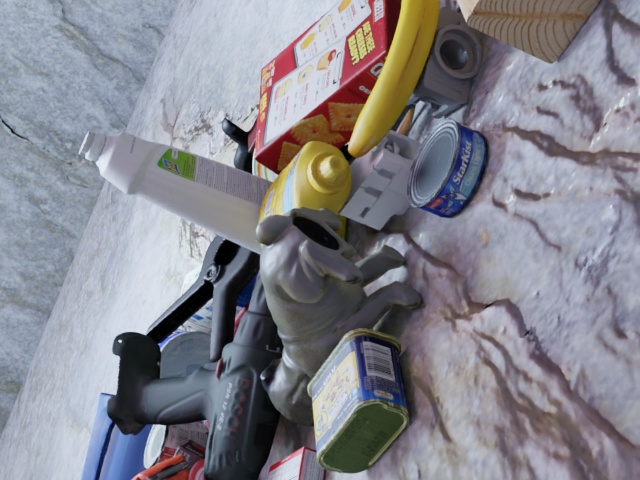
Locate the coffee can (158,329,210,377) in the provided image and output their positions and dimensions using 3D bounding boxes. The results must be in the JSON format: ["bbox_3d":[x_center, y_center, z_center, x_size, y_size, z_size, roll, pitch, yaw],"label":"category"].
[{"bbox_3d":[-0.184,0.170,1.417,0.140,0.102,0.103,-7,63,69],"label":"coffee can"}]

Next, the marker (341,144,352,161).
[{"bbox_3d":[0.005,-0.070,1.281,0.121,0.020,0.020,-53,25,35],"label":"marker"}]

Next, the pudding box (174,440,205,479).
[{"bbox_3d":[-0.132,0.289,1.168,0.113,0.090,0.039,-66,-12,12],"label":"pudding box"}]

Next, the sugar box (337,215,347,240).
[{"bbox_3d":[-0.008,0.002,1.206,0.093,0.048,0.176,-49,24,44],"label":"sugar box"}]

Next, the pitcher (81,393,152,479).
[{"bbox_3d":[-0.265,0.329,1.418,0.145,0.149,0.243,-4,70,64],"label":"pitcher"}]

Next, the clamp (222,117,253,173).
[{"bbox_3d":[-0.079,-0.147,1.494,0.120,0.039,0.171,-33,-22,-14],"label":"clamp"}]

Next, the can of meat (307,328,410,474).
[{"bbox_3d":[0.033,0.143,0.932,0.102,0.057,0.084,-56,25,34],"label":"can of meat"}]

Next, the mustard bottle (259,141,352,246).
[{"bbox_3d":[-0.012,-0.046,1.071,0.192,0.058,0.096,138,145,-68],"label":"mustard bottle"}]

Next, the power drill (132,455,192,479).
[{"bbox_3d":[-0.137,0.322,1.069,0.188,0.057,0.185,59,140,12],"label":"power drill"}]

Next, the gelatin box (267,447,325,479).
[{"bbox_3d":[-0.026,0.252,1.020,0.073,0.030,0.089,-42,32,50],"label":"gelatin box"}]

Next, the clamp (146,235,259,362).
[{"bbox_3d":[-0.125,0.051,1.271,0.165,0.036,0.210,3,64,48],"label":"clamp"}]

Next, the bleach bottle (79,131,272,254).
[{"bbox_3d":[-0.142,-0.061,1.181,0.068,0.250,0.102,-59,19,24],"label":"bleach bottle"}]

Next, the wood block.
[{"bbox_3d":[0.167,-0.251,0.928,0.090,0.090,0.206,-58,22,31],"label":"wood block"}]

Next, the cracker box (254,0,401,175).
[{"bbox_3d":[0.021,-0.186,1.219,0.214,0.072,0.164,-35,37,33],"label":"cracker box"}]

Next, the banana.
[{"bbox_3d":[0.076,-0.172,1.013,0.070,0.037,0.198,-2,69,69],"label":"banana"}]

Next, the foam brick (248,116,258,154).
[{"bbox_3d":[-0.050,-0.135,1.411,0.051,0.078,0.053,-61,21,27],"label":"foam brick"}]

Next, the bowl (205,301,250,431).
[{"bbox_3d":[-0.074,0.150,1.213,0.162,0.055,0.162,-54,24,37],"label":"bowl"}]

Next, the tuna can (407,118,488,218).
[{"bbox_3d":[0.114,-0.064,0.961,0.086,0.033,0.086,-54,24,37],"label":"tuna can"}]

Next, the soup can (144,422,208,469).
[{"bbox_3d":[-0.143,0.245,1.229,0.069,0.102,0.068,-53,25,38],"label":"soup can"}]

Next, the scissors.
[{"bbox_3d":[0.094,-0.170,1.078,0.096,0.016,0.202,-1,-62,-62],"label":"scissors"}]
